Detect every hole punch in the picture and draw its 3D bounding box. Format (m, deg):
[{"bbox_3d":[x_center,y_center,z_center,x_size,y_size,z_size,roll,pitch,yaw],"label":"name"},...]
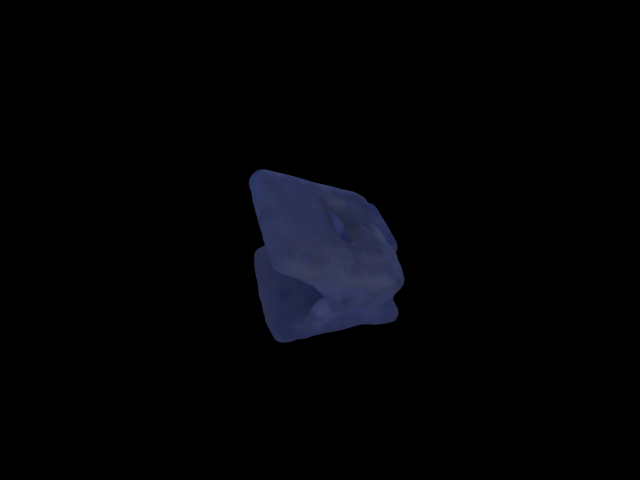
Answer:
[{"bbox_3d":[0.004,0.001,0.400,0.101,0.091,0.108,-10,43,-11],"label":"hole punch"}]
